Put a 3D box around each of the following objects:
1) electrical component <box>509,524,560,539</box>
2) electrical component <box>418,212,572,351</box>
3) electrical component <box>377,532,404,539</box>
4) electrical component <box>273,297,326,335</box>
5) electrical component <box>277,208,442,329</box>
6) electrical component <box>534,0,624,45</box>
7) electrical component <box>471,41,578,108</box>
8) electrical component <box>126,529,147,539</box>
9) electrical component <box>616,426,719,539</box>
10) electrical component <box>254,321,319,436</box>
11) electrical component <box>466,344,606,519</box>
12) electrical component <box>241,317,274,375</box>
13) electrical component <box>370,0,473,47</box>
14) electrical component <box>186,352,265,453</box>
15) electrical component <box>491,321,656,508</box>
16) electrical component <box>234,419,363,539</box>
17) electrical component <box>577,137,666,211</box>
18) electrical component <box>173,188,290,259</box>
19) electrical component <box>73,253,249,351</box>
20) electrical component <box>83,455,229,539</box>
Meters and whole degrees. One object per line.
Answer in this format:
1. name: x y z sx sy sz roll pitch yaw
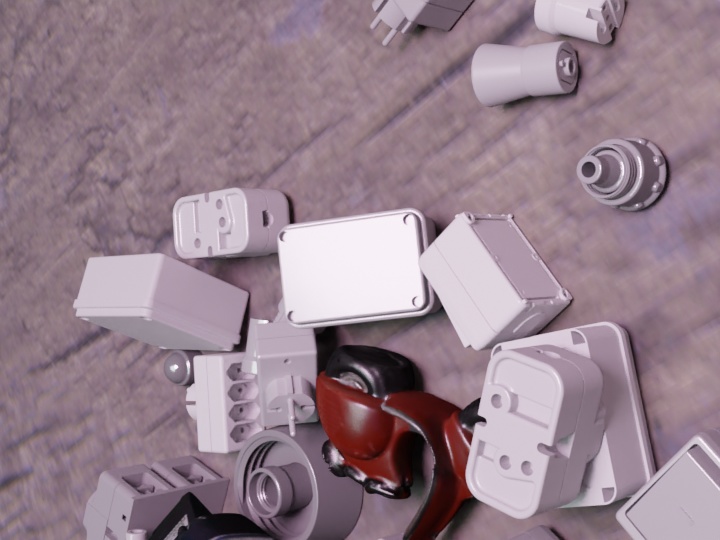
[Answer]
1. electrical component: 0.114 0.231 0.732 0.062 0.061 0.096 43 126 32
2. electrical component: 0.087 0.004 0.745 0.061 0.062 0.096 -48 61 31
3. electrical component: 0.021 0.241 0.815 0.096 0.061 0.061 -37 66 28
4. electrical component: -0.043 0.030 0.874 0.043 0.043 0.081 47 120 31
5. electrical component: 0.000 0.000 0.797 0.113 0.057 0.078 -7 86 15
6. electrical component: 0.144 -0.170 0.706 0.046 0.040 0.040 26 108 33
7. electrical component: 0.115 -0.135 0.732 0.065 0.044 0.044 1 92 37
8. electrical component: -0.186 0.248 0.894 0.043 0.043 0.062 1 91 42
9. electrical component: 0.203 0.147 0.646 0.061 0.061 0.096 52 122 28
10. electrical component: -0.056 0.095 0.845 0.075 0.047 0.083 -101 9 -48
11. electrical component: 0.109 0.095 0.651 0.054 0.059 0.095 20 105 40
12. electrical component: -0.078 0.065 0.910 0.040 0.040 0.046 7 91 41
13. electrical component: 0.035 -0.201 0.797 0.076 0.047 0.065 -49 61 31
14. electrical component: -0.127 0.116 0.949 0.076 0.047 0.083 -5 88 42
15. electrical component: 0.140 0.095 0.703 0.078 0.057 0.113 -16 81 42
16. electrical component: -0.058 0.177 0.879 0.108 0.060 0.108 1 92 42
17. electrical component: 0.160 -0.062 0.678 0.048 0.062 0.048 1 92 42
18. electrical component: -0.107 -0.039 0.919 0.095 0.059 0.053 -5 87 42
19. electrical component: -0.173 0.029 0.942 0.109 0.109 0.056 -2 69 42
20. electrical component: -0.197 0.267 0.976 0.060 0.105 0.186 26 108 39
